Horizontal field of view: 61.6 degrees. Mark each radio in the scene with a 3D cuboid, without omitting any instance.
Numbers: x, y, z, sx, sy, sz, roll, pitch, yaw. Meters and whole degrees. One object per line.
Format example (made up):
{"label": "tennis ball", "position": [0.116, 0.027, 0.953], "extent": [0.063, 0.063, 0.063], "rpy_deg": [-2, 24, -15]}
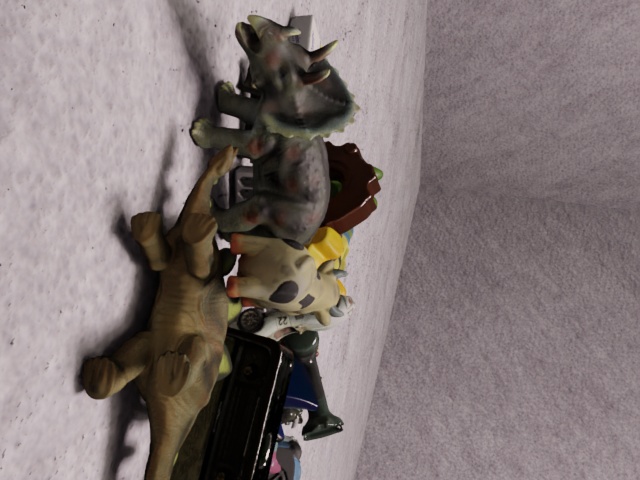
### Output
{"label": "radio", "position": [-0.122, 0.233, 0.704], "extent": [0.073, 0.131, 0.229], "rpy_deg": [53, 48, -68]}

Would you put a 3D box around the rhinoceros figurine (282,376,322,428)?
{"label": "rhinoceros figurine", "position": [-0.056, 0.339, 1.157], "extent": [0.190, 0.073, 0.112], "rpy_deg": [6, 104, -77]}

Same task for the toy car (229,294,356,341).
{"label": "toy car", "position": [-0.043, 0.124, 0.829], "extent": [0.073, 0.202, 0.056], "rpy_deg": [72, 4, -69]}

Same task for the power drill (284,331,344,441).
{"label": "power drill", "position": [-0.015, 0.248, 0.973], "extent": [0.231, 0.086, 0.207], "rpy_deg": [90, -8, -65]}

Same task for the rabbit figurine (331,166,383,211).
{"label": "rabbit figurine", "position": [0.049, -0.118, 1.164], "extent": [0.121, 0.159, 0.170], "rpy_deg": [-61, 141, -30]}

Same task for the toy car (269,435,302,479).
{"label": "toy car", "position": [-0.095, 0.460, 1.035], "extent": [0.103, 0.109, 0.162], "rpy_deg": [117, -16, -50]}

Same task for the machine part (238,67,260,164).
{"label": "machine part", "position": [-0.080, -0.175, 0.760], "extent": [0.039, 0.084, 0.138], "rpy_deg": [-116, -143, -67]}

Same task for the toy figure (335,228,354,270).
{"label": "toy figure", "position": [0.027, 0.002, 1.239], "extent": [0.180, 0.082, 0.089], "rpy_deg": [-65, 143, -31]}

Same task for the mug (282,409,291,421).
{"label": "mug", "position": [-0.085, 0.300, 0.991], "extent": [0.107, 0.081, 0.109], "rpy_deg": [21, 73, -83]}

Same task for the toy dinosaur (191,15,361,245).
{"label": "toy dinosaur", "position": [-0.051, -0.074, 0.680], "extent": [0.131, 0.192, 0.404], "rpy_deg": [-54, 148, -56]}

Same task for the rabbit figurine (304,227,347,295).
{"label": "rabbit figurine", "position": [-0.024, 0.068, 0.934], "extent": [0.173, 0.163, 0.122], "rpy_deg": [48, 48, -44]}

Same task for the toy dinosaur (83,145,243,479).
{"label": "toy dinosaur", "position": [-0.153, 0.124, 0.592], "extent": [0.198, 0.105, 0.471], "rpy_deg": [38, 66, -77]}

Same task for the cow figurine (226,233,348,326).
{"label": "cow figurine", "position": [-0.033, 0.050, 0.646], "extent": [0.194, 0.127, 0.085], "rpy_deg": [77, 18, -73]}

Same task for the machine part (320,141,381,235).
{"label": "machine part", "position": [0.018, -0.093, 0.960], "extent": [0.056, 0.180, 0.179], "rpy_deg": [59, 42, -62]}

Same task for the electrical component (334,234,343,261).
{"label": "electrical component", "position": [-0.002, -0.003, 1.045], "extent": [0.134, 0.058, 0.114], "rpy_deg": [-43, 144, -44]}

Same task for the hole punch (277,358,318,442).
{"label": "hole punch", "position": [-0.073, 0.222, 0.813], "extent": [0.115, 0.092, 0.142], "rpy_deg": [45, 10, -31]}

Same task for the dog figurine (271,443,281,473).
{"label": "dog figurine", "position": [-0.125, 0.361, 0.833], "extent": [0.219, 0.109, 0.191], "rpy_deg": [76, 26, -62]}
